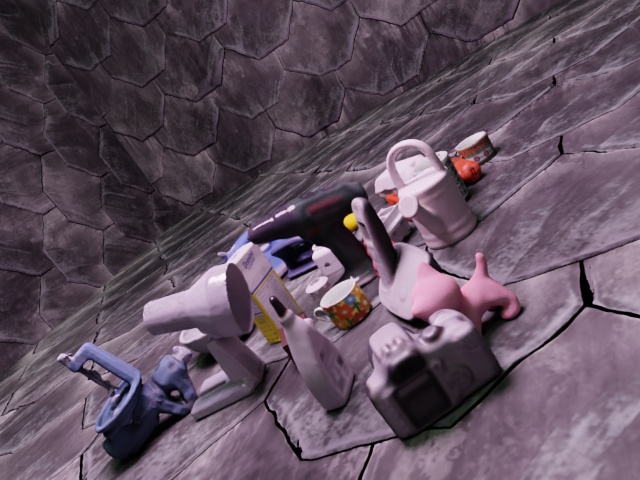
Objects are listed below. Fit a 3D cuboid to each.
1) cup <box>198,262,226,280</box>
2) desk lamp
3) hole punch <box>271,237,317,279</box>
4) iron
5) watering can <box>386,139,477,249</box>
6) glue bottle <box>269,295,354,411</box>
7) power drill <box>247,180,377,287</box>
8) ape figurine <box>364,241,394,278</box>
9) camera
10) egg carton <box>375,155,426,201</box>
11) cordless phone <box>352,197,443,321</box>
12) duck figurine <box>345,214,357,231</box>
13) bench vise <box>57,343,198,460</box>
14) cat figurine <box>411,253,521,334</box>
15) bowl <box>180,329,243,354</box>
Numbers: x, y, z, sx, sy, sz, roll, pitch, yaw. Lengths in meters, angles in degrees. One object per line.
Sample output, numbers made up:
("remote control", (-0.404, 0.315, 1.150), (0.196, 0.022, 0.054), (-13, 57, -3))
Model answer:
("cup", (-0.245, 0.114, 1.465), (0.118, 0.095, 0.091), (-40, 17, -22))
("desk lamp", (-0.181, 0.163, 0.961), (0.203, 0.214, 0.118), (-30, 16, 14))
("hole punch", (-0.049, 0.024, 1.348), (0.108, 0.091, 0.101), (-26, 17, 25))
("iron", (-0.141, 0.024, 1.438), (0.118, 0.141, 0.259), (-17, 23, 47))
("watering can", (0.187, -0.086, 1.004), (0.101, 0.194, 0.173), (-29, 16, 16))
("glue bottle", (-0.016, 0.142, 0.768), (0.037, 0.173, 0.078), (-26, 18, 26))
("power drill", (0.010, 0.004, 1.066), (0.230, 0.209, 0.075), (-36, 16, -7))
("ape figurine", (0.111, 0.024, 1.019), (0.076, 0.092, 0.078), (-20, 21, 41))
("camera", (0.110, 0.133, 0.675), (0.143, 0.101, 0.136), (-34, 16, -2))
("egg carton", (0.206, -0.150, 1.393), (0.107, 0.069, 0.150), (-44, 18, -32))
("cordless phone", (0.107, 0.022, 0.856), (0.094, 0.185, 0.147), (-37, 16, -11))
("duck figurine", (0.056, -0.065, 1.413), (0.077, 0.086, 0.105), (-25, 18, 29))
("bench vise", (-0.340, 0.247, 1.019), (0.208, 0.220, 0.121), (-44, 19, -33))
("cat figurine", (0.169, 0.070, 0.716), (0.128, 0.118, 0.067), (-36, 16, -9))
("bowl", (-0.207, 0.186, 1.209), (0.167, 0.075, 0.167), (-31, 16, 10))
